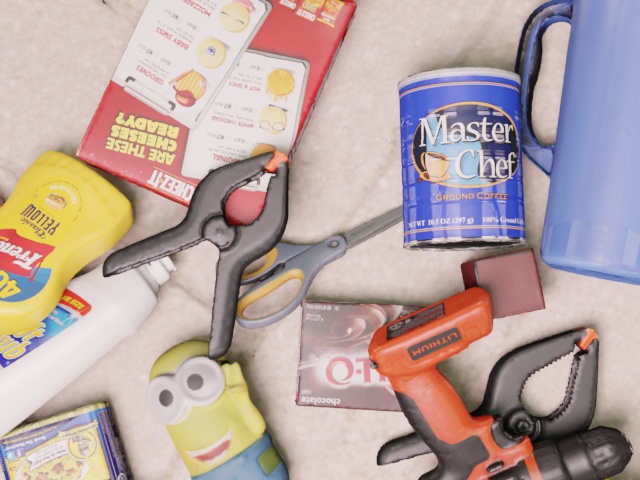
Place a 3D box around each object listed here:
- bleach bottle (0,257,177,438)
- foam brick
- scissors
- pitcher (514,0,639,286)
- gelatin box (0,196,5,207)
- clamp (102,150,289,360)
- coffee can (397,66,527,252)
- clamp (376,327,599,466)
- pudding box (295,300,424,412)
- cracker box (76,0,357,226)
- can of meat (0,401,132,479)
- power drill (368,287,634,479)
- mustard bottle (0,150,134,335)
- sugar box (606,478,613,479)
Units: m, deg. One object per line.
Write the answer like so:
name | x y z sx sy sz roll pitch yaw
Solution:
bleach bottle | -0.232 0.085 0.888 0.250 0.103 0.068 -37 129 -11
foam brick | 0.152 0.038 0.895 0.053 0.078 0.051 -12 86 0
scissors | -0.006 0.001 0.922 0.201 0.016 0.096 -40 56 -23
pitcher | 0.247 -0.090 0.889 0.144 0.149 0.243 12 88 -22
gelatin box | -0.292 0.002 0.917 0.073 0.030 0.089 -37 87 -3
clamp | -0.090 -0.005 0.848 0.120 0.039 0.171 29 84 -4
coffee can | 0.118 -0.064 0.889 0.103 0.103 0.140 -1 85 -1
clamp | 0.159 0.155 0.906 0.164 0.036 0.210 30 89 1
pudding box | 0.037 0.099 0.907 0.113 0.039 0.090 3 87 1
cracker box | -0.085 -0.132 0.910 0.164 0.072 0.213 23 86 2
can of meat | -0.213 0.189 0.890 0.102 0.057 0.084 -18 84 -3
power drill | 0.134 0.136 0.843 0.184 0.057 0.187 -24 100 7
mustard bottle | -0.245 0.019 0.862 0.096 0.058 0.191 34 65 12
sugar box | 0.211 0.280 0.868 0.048 0.093 0.176 27 85 2
